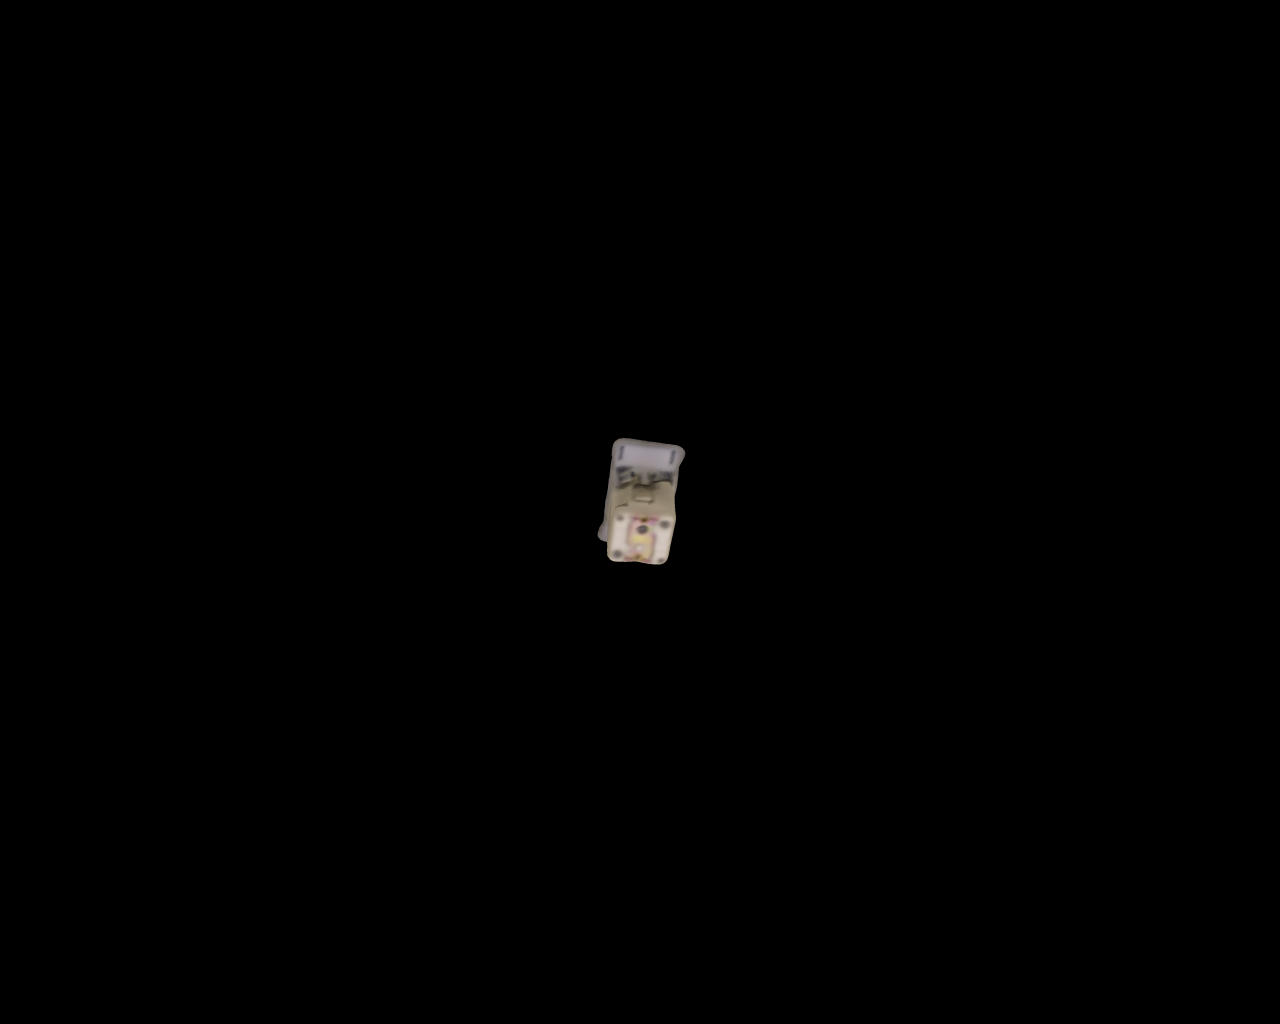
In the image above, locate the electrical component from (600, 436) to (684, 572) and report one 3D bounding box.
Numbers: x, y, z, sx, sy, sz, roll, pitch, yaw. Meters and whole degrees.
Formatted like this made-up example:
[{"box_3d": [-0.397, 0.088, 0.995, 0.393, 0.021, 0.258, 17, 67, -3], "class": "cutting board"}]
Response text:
[{"box_3d": [0.001, -0.003, 0.650, 0.042, 0.080, 0.064, 5, 40, -4], "class": "electrical component"}]
